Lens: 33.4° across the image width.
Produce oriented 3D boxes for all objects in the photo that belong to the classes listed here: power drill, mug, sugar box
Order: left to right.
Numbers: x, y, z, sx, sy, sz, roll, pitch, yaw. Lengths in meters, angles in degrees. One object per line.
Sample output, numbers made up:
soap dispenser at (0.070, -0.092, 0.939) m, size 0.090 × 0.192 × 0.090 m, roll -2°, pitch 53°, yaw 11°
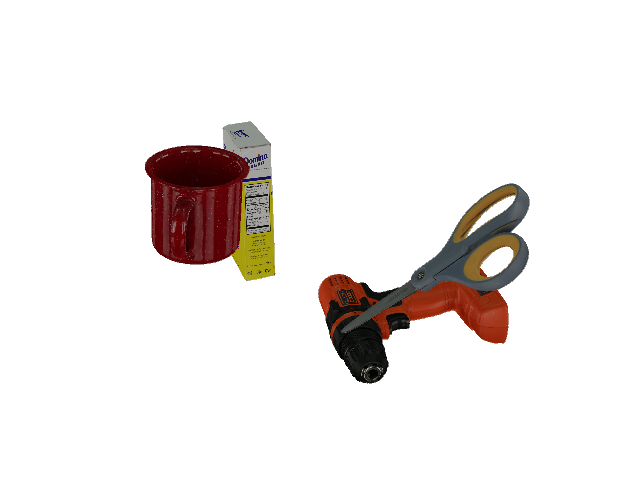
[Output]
mug at (-0.114, -0.025, 0.961) m, size 0.093 × 0.081 × 0.117 m, roll 6°, pitch 29°, yaw 2°
sugar box at (-0.089, -0.049, 1.320) m, size 0.048 × 0.176 × 0.093 m, roll -11°, pitch 26°, yaw -15°
power drill at (0.100, 0.084, 1.136) m, size 0.187 × 0.057 × 0.184 m, roll -5°, pitch 28°, yaw -10°

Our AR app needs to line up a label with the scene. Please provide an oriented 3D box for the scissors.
scissors at (0.093, 0.037, 0.844) m, size 0.016 × 0.202 × 0.096 m, roll 32°, pitch 24°, yaw -30°
